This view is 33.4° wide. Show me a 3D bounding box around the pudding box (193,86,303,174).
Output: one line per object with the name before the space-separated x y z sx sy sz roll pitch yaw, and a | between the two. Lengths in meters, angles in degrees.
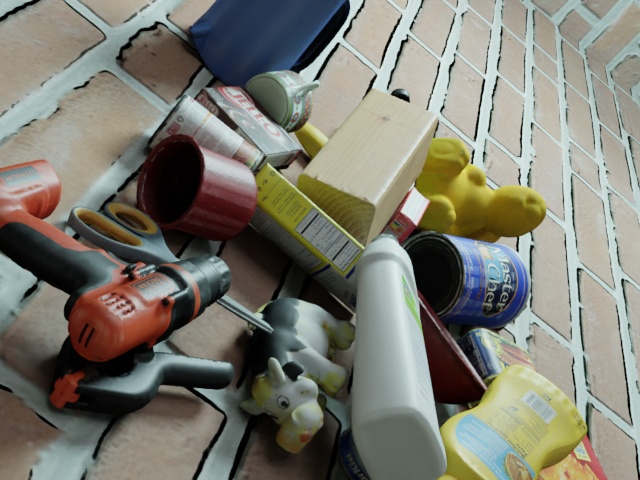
pudding box | -0.085 -0.127 1.226 0.113 0.039 0.089 49 27 12

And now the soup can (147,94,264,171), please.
soup can | -0.119 -0.094 1.100 0.102 0.069 0.068 38 27 -9

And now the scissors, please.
scissors | -0.125 0.018 0.943 0.201 0.016 0.096 27 21 -5

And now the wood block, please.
wood block | 0.051 -0.075 1.198 0.091 0.090 0.205 25 41 11

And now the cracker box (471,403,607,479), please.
cracker box | 0.226 0.270 1.031 0.164 0.072 0.214 22 34 -34

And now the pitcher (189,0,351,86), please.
pitcher | -0.033 -0.299 1.320 0.145 0.243 0.149 43 32 -7

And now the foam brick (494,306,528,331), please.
foam brick | 0.214 0.064 1.337 0.051 0.053 0.078 24 32 -34

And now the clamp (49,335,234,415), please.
clamp | -0.152 0.084 0.831 0.120 0.039 0.171 41 23 22

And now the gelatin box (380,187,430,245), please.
gelatin box | 0.089 -0.017 1.264 0.030 0.073 0.089 41 27 -4

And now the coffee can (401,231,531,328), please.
coffee can | 0.164 0.048 1.238 0.140 0.103 0.103 9 42 -48

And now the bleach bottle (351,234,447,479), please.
bleach bottle | 0.065 0.091 0.956 0.251 0.068 0.102 -89 162 -50

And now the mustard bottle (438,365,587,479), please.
mustard bottle | 0.154 0.193 0.955 0.096 0.058 0.191 44 47 17

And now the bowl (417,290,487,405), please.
bowl | 0.108 0.111 1.087 0.162 0.055 0.162 54 4 -6

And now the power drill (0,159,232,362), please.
power drill | -0.176 0.009 0.836 0.188 0.057 0.184 33 23 15

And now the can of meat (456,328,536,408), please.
can of meat | 0.201 0.154 1.186 0.102 0.057 0.084 28 27 -28

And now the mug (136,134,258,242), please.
mug | -0.121 -0.050 1.022 0.081 0.093 0.117 19 10 -47

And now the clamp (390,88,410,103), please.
clamp | 0.111 -0.135 1.422 0.036 0.164 0.210 3 19 8

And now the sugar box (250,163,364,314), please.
sugar box | -0.007 0.001 1.090 0.176 0.048 0.093 39 -14 -5

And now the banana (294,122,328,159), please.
banana | 0.028 -0.074 1.290 0.069 0.037 0.198 38 16 -52

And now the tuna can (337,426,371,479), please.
tuna can | 0.059 0.195 0.956 0.086 0.034 0.086 32 29 -20
